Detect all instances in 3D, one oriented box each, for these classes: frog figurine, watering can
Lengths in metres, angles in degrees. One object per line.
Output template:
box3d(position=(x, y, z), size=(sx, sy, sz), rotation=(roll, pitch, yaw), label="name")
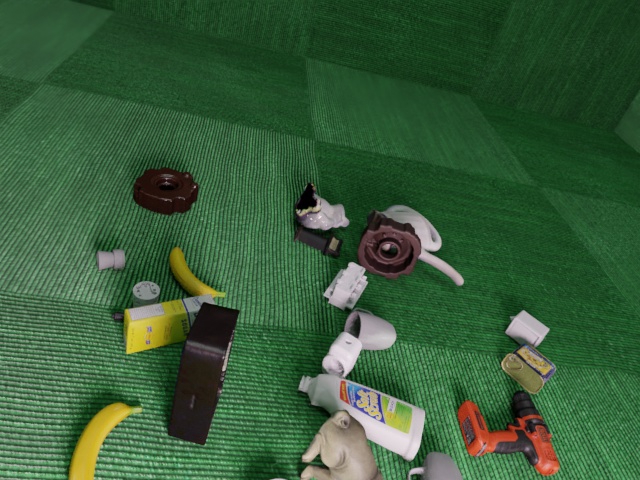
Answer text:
box3d(position=(0.005, -0.078, 1.543), size=(0.157, 0.122, 0.140), rotation=(37, 6, -43), label="frog figurine")
box3d(position=(0.267, 0.004, 1.516), size=(0.224, 0.101, 0.355), rotation=(1, 39, -21), label="watering can")
